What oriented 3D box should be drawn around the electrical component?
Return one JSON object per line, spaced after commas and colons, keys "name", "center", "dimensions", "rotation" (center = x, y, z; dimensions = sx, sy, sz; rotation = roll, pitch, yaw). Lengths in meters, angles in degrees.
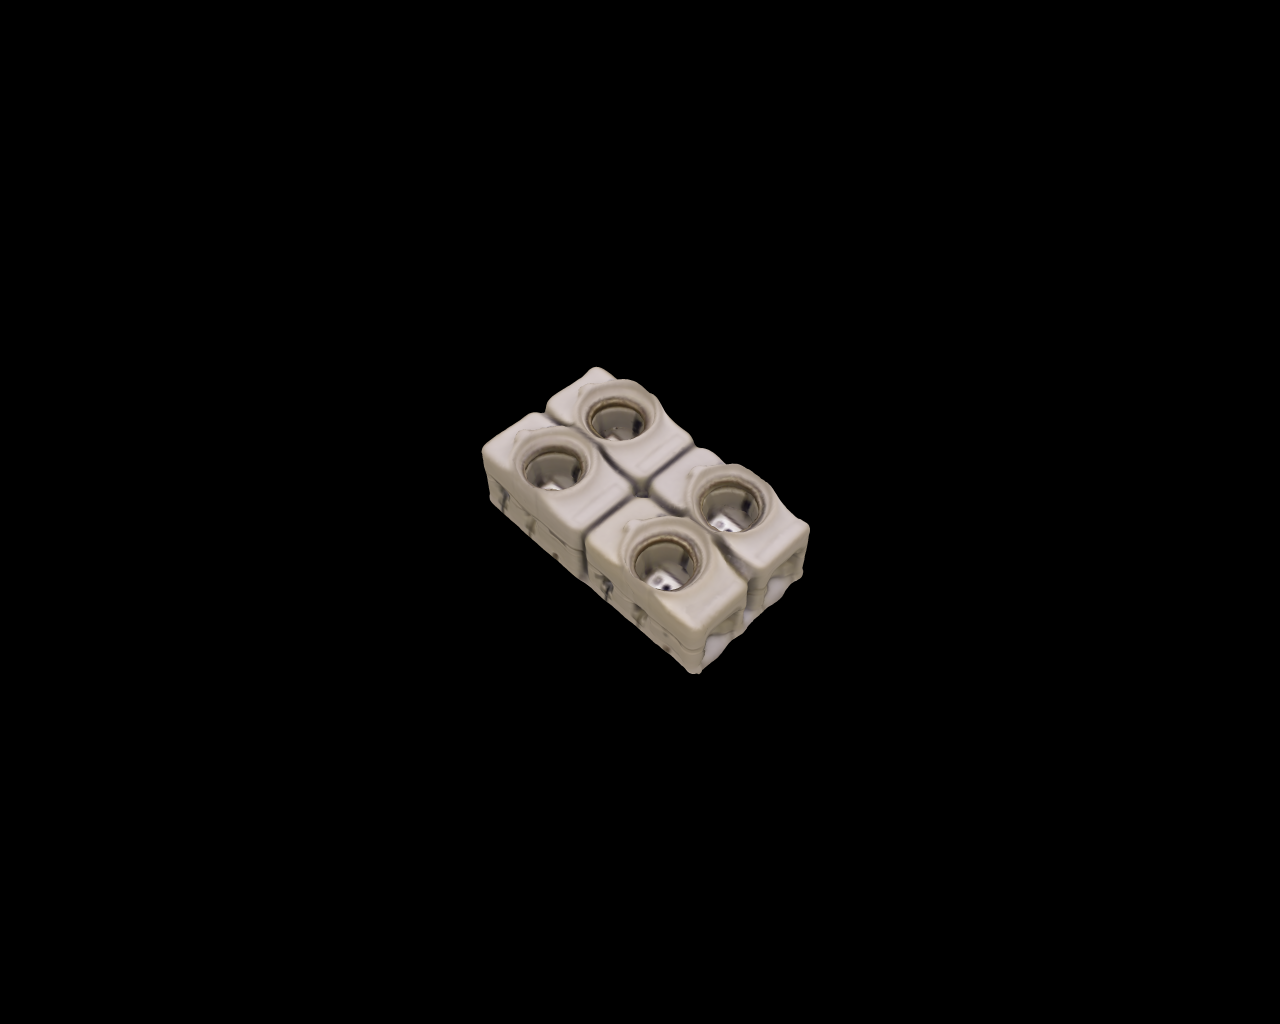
{"name": "electrical component", "center": [0.001, -0.003, 0.650], "dimensions": [0.105, 0.060, 0.186], "rotation": [-39, 63, -25]}
